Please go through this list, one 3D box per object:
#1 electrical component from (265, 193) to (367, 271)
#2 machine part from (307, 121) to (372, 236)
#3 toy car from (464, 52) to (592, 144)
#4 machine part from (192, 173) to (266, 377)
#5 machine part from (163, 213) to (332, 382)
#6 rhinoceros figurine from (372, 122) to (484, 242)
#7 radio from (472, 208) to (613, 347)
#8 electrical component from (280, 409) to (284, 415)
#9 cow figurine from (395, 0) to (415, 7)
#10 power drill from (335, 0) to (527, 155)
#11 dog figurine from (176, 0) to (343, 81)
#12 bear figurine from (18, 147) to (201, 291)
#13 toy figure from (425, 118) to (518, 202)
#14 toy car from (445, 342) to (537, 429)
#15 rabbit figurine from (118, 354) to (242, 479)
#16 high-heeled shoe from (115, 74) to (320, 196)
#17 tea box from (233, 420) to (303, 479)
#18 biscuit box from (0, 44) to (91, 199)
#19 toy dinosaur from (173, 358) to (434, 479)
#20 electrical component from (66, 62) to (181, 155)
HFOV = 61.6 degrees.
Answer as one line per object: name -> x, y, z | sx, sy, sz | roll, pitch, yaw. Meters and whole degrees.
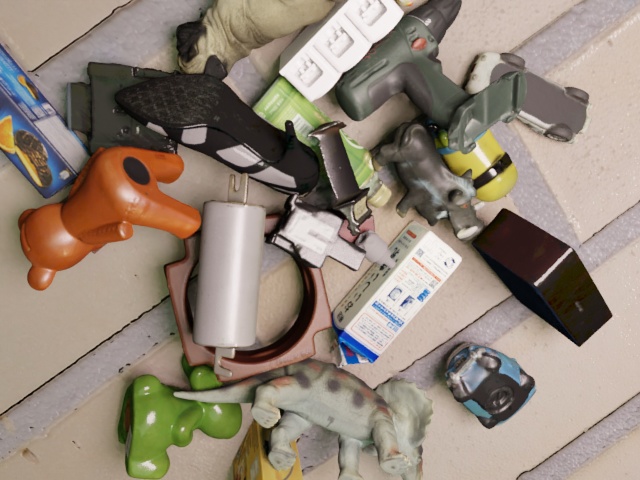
electrical component -> -0.001, -0.002, 0.685 | 0.119, 0.048, 0.075 | 25, 83, -12
machine part -> 0.030, -0.080, 0.672 | 0.039, 0.084, 0.138 | -13, 106, 30
toy car -> 0.303, -0.202, 0.769 | 0.202, 0.056, 0.073 | 21, 94, -16
machine part -> -0.109, 0.040, 0.646 | 0.079, 0.079, 0.243 | 4, 89, -11
machine part -> -0.097, 0.074, 0.731 | 0.201, 0.087, 0.200 | -14, 93, -14
rhinoceros figurine -> 0.155, -0.078, 0.732 | 0.112, 0.073, 0.190 | -18, 119, 41
radio -> 0.316, 0.055, 0.764 | 0.073, 0.131, 0.229 | -47, 132, 3
electrical component -> -0.055, 0.256, 0.842 | 0.094, 0.021, 0.063 | 33, 97, -17
cow figurine -> 0.083, -0.382, 0.674 | 0.098, 0.068, 0.167 | -2, 102, -4
power drill -> 0.148, -0.210, 0.660 | 0.232, 0.207, 0.085 | -38, 151, -9
dog figurine -> -0.072, -0.253, 0.635 | 0.121, 0.173, 0.190 | 16, 105, -52
bear figurine -> -0.260, -0.022, 0.641 | 0.196, 0.120, 0.132 | -36, 154, 26
toy figure -> 0.206, -0.132, 0.750 | 0.082, 0.089, 0.180 | -33, 108, 1
toy car -> 0.251, 0.213, 0.842 | 0.161, 0.103, 0.109 | 35, 98, -28
rabbit figurine -> -0.194, 0.243, 0.784 | 0.170, 0.121, 0.159 | 7, 97, -30
high-heeled shoe -> -0.120, -0.122, 0.672 | 0.249, 0.145, 0.086 | 14, 65, 7
tea box -> -0.078, 0.348, 0.785 | 0.068, 0.170, 0.098 | 25, 101, -14
biscuit box -> -0.369, -0.151, 0.651 | 0.063, 0.059, 0.202 | -31, 107, 18
toy dinosaur -> 0.010, 0.240, 0.783 | 0.405, 0.192, 0.131 | 29, 115, -6
electrical component -> -0.246, -0.162, 0.679 | 0.134, 0.058, 0.114 | 1, 102, -11
